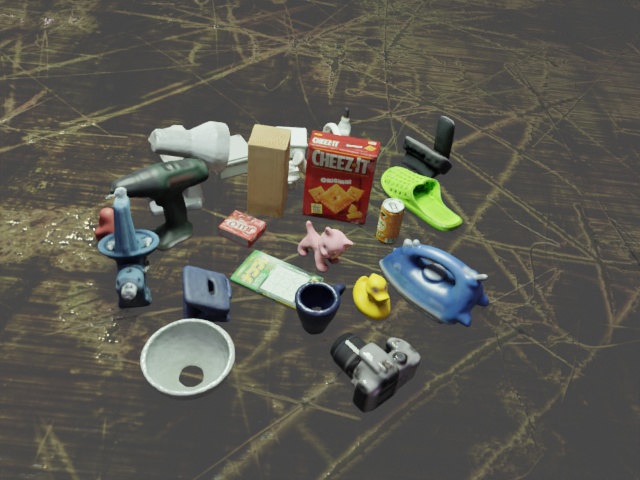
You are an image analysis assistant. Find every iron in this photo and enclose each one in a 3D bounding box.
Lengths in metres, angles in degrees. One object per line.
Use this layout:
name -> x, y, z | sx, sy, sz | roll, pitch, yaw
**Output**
iron -> 0.242, 0.069, 1.239 | 0.257, 0.141, 0.119 | 32, 48, 24

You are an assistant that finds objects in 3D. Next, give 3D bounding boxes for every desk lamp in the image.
desk lamp -> -0.318, -0.179, 1.374 | 0.204, 0.213, 0.117 | -13, 46, -20

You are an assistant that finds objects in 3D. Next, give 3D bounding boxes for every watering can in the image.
watering can -> 0.019, -0.204, 1.462 | 0.173, 0.194, 0.100 | -29, 54, -33

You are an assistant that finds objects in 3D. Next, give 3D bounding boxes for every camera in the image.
camera -> 0.097, 0.225, 1.081 | 0.143, 0.101, 0.136 | -28, 53, -32

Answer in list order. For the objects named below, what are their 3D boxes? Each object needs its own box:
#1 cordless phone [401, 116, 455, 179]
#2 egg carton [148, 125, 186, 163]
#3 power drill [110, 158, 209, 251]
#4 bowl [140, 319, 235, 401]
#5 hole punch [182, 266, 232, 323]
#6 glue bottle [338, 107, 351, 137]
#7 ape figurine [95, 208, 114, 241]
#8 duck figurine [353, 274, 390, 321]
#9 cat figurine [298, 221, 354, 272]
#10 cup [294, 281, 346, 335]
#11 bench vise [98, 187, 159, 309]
cordless phone -> 0.307, -0.276, 1.585 | 0.147, 0.185, 0.094 | 35, 49, 27
egg carton -> -0.391, -0.249, 1.546 | 0.107, 0.069, 0.150 | -21, 50, -27
power drill -> -0.347, -0.082, 1.271 | 0.075, 0.208, 0.230 | 35, 49, 27
bowl -> -0.239, 0.231, 1.048 | 0.167, 0.075, 0.167 | 4, 43, -3
hole punch -> -0.231, 0.108, 1.170 | 0.101, 0.091, 0.108 | -5, 44, -12
glue bottle -> 0.064, -0.286, 1.571 | 0.037, 0.173, 0.078 | 3, 43, -4
ape figurine -> -0.471, -0.035, 1.289 | 0.078, 0.092, 0.076 | -27, 52, -31
duck figurine -> 0.115, 0.108, 1.220 | 0.078, 0.086, 0.104 | -14, 47, -21
cat figurine -> 0.012, 0.005, 1.294 | 0.067, 0.118, 0.127 | -31, 55, -34
cup -> 0.001, 0.140, 1.164 | 0.118, 0.095, 0.091 | -27, 52, -31
bench vise -> -0.375, 0.017, 1.152 | 0.122, 0.220, 0.206 | -19, 49, -25
